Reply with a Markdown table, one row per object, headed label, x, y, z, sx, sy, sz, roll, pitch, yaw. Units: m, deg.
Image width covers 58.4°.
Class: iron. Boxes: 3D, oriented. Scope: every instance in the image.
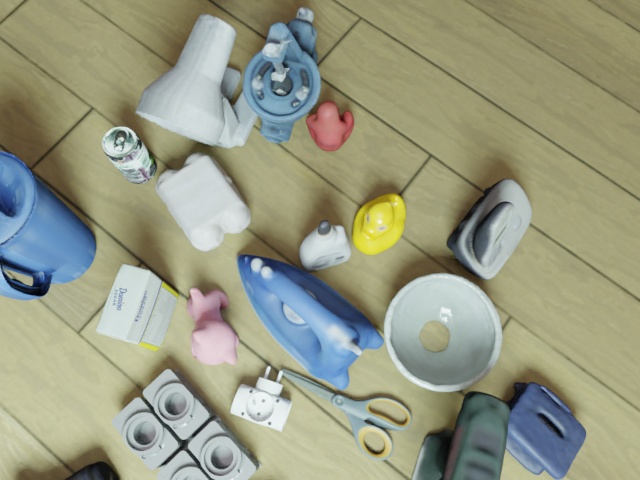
| label | x | y | z | sx | sy | sz | roll | pitch | yaw |
| --- | --- | --- | --- | --- | --- | --- | --- | --- | --- |
| iron | -0.033 | 0.090 | 0.809 | 0.258 | 0.141 | 0.119 | 39 | 77 | 10 |

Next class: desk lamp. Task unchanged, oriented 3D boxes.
| label | x | y | z | sx | sy | sz | roll | pitch | yaw |
| --- | --- | --- | --- | --- | --- | --- | --- | --- | --- |
| desk lamp | -0.169 | -0.220 | 0.861 | 0.118 | 0.213 | 0.203 | 21 | 75 | 6 |

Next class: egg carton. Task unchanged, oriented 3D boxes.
| label | x | y | z | sx | sy | sz | roll | pitch | yaw |
| --- | --- | --- | --- | --- | --- | --- | --- | --- | --- |
| egg carton | -0.180 | -0.061 | 0.890 | 0.107 | 0.069 | 0.150 | -36 | 77 | -10 |

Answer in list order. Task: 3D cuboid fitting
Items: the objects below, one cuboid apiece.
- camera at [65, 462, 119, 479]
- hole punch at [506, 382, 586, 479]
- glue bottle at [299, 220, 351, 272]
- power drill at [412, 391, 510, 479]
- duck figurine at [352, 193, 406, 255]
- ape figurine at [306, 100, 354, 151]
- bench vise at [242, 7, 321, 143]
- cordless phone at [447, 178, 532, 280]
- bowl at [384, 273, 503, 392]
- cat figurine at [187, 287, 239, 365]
| label | x | y | z | sx | sy | sz | roll | pitch | yaw |
| --- | --- | --- | --- | --- | --- | --- | --- | --- | --- |
| camera | -0.328 | 0.369 | 0.747 | 0.137 | 0.101 | 0.143 | -32 | 76 | -9 |
| hole punch | 0.303 | 0.257 | 0.788 | 0.108 | 0.091 | 0.101 | 44 | 78 | 11 |
| glue bottle | 0.008 | 0.003 | 0.818 | 0.078 | 0.173 | 0.037 | -15 | 74 | -4 |
| power drill | 0.170 | 0.306 | 0.712 | 0.075 | 0.208 | 0.230 | 18 | 75 | 5 |
| duck figurine | 0.093 | -0.033 | 0.874 | 0.077 | 0.086 | 0.105 | 35 | 77 | 10 |
| ape figurine | 0.015 | -0.190 | 0.916 | 0.077 | 0.092 | 0.076 | 12 | 74 | 4 |
| bench vise | -0.061 | -0.281 | 0.876 | 0.121 | 0.220 | 0.207 | -3 | 74 | -1 |
| cordless phone | 0.262 | -0.031 | 0.823 | 0.094 | 0.185 | 0.148 | 33 | 76 | 9 |
| bowl | 0.172 | 0.137 | 0.831 | 0.167 | 0.075 | 0.167 | 0 | 74 | 0 |
| cat figurine | -0.157 | 0.125 | 0.810 | 0.067 | 0.118 | 0.128 | -20 | 75 | -6 |
